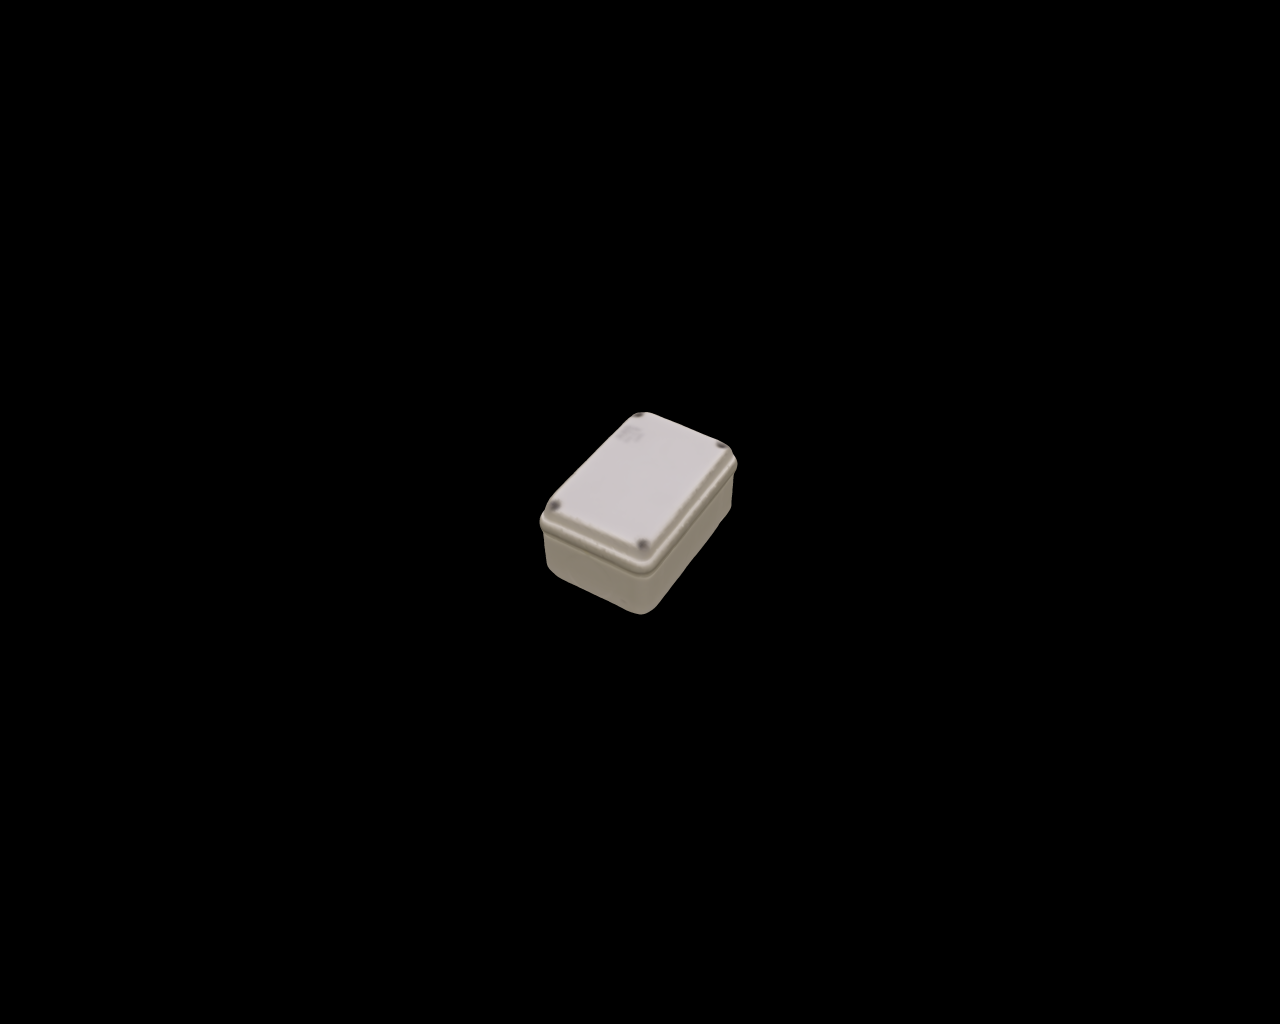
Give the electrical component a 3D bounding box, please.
[{"bbox_3d":[0.001,-0.003,0.650,0.078,0.057,0.113,24,50,22],"label":"electrical component"}]
